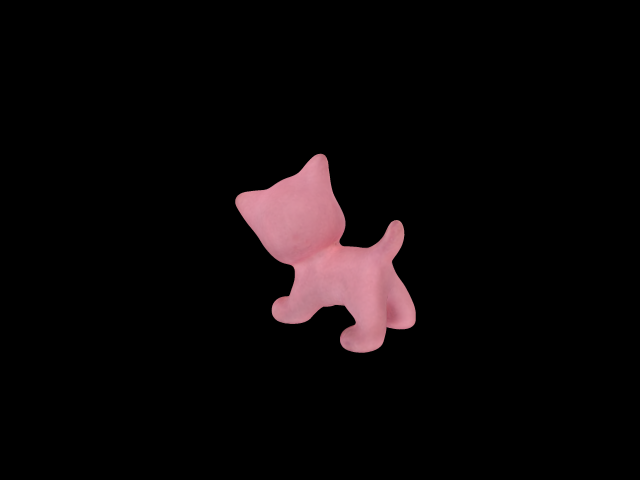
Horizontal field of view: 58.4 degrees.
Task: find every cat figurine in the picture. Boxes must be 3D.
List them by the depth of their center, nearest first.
[{"bbox_3d":[0.004,0.001,0.400,0.127,0.118,0.067,14,24,34],"label":"cat figurine"}]
